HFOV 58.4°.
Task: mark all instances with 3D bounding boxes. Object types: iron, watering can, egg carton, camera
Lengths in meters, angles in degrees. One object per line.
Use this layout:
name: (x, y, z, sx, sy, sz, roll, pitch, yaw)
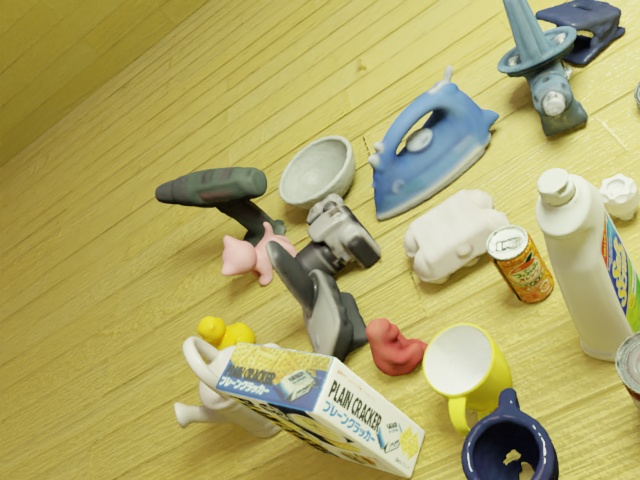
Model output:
iron: (0.160, -0.158, 0.946, 0.258, 0.142, 0.118, -43, 38, 1)
watering can: (-0.132, 0.210, 0.826, 0.100, 0.195, 0.173, 20, 70, 49)
egg carton: (0.196, -0.004, 0.830, 0.150, 0.070, 0.107, -34, 39, 12)
camera: (0.009, 0.003, 0.966, 0.137, 0.101, 0.142, -40, 38, 5)

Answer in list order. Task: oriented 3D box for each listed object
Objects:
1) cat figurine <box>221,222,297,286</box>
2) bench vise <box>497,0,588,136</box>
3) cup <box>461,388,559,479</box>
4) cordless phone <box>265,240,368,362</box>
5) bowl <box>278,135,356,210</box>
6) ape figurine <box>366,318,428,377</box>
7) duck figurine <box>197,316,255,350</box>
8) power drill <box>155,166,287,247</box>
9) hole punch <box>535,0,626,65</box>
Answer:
cat figurine: (-0.124, 0.023, 1.054, 0.128, 0.118, 0.067, -46, 38, -2)
bench vise: (0.329, -0.279, 0.841, 0.121, 0.220, 0.207, -34, 39, 13)
cup: (0.205, 0.223, 0.591, 0.091, 0.095, 0.118, -14, 47, 33)
cordless phone: (-0.019, 0.091, 0.841, 0.094, 0.186, 0.147, -39, 38, 7)
bowl: (0.006, -0.117, 1.101, 0.167, 0.075, 0.167, -24, 42, 24)
ape figurine: (0.095, 0.138, 0.772, 0.076, 0.092, 0.077, -38, 38, 8)
duck figurine: (-0.170, 0.165, 0.990, 0.104, 0.086, 0.077, 3, 58, 44)
power drill: (-0.174, -0.059, 1.101, 0.229, 0.209, 0.075, -15, 47, 32)
hole punch: (0.422, -0.358, 0.935, 0.101, 0.091, 0.108, -41, 38, 5)
